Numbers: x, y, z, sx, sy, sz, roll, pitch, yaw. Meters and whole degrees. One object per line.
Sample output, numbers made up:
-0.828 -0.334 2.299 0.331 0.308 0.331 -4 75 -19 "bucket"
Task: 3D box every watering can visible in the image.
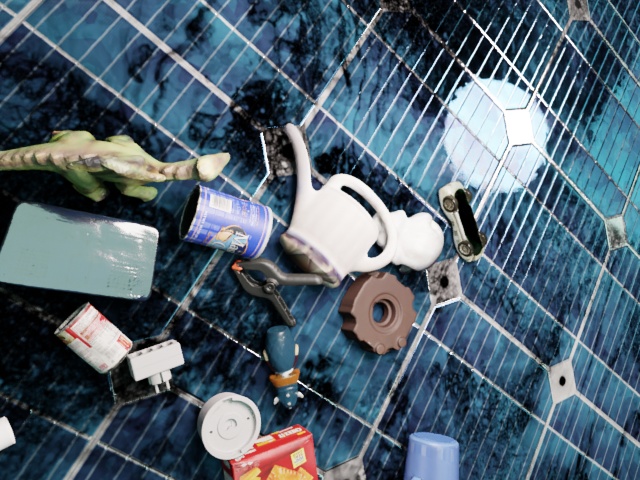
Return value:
0.003 -0.052 1.037 0.346 0.103 0.227 43 71 -8 "watering can"

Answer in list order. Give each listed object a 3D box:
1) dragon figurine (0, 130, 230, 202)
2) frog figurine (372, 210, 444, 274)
-0.341 -0.120 0.779 0.411 0.243 0.122 -3 94 -30 "dragon figurine"
0.191 -0.011 1.124 0.138 0.124 0.157 -43 119 -4 "frog figurine"
